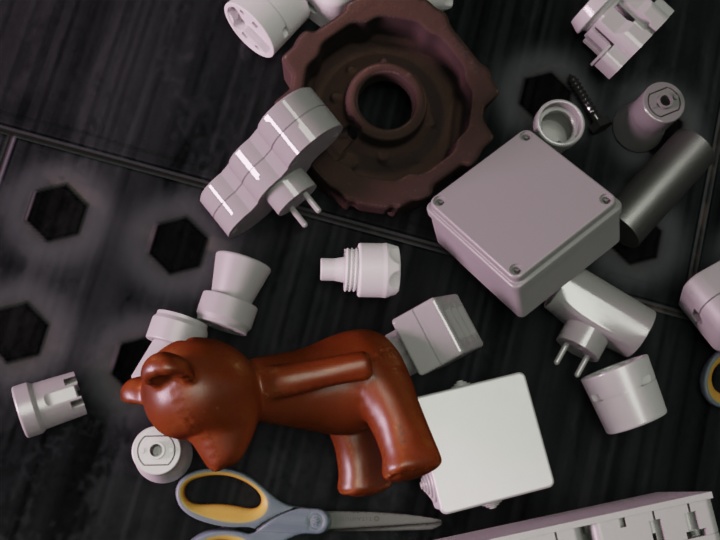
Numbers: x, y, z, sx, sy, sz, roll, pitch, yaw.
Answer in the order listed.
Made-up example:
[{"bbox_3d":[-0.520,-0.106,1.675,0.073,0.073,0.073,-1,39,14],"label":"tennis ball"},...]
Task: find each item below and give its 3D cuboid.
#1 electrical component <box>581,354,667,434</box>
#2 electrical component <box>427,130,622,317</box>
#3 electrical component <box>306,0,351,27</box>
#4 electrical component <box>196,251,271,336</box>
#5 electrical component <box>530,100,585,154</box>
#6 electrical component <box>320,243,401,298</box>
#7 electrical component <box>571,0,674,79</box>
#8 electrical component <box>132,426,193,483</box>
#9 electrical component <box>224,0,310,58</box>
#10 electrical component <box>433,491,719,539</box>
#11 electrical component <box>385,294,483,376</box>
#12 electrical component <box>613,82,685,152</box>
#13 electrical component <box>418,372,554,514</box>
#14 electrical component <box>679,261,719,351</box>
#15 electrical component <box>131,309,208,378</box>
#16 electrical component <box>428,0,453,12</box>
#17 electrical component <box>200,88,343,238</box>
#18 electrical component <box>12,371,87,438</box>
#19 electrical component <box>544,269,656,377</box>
[{"bbox_3d":[0.207,0.097,0.837,0.055,0.055,0.047,-21,84,-9],"label":"electrical component"},{"bbox_3d":[0.128,-0.038,0.837,0.109,0.056,0.108,-37,56,-11],"label":"electrical component"},{"bbox_3d":[-0.012,-0.254,0.887,0.054,0.059,0.095,37,77,3],"label":"electrical component"},{"bbox_3d":[-0.098,0.018,0.829,0.045,0.045,0.055,18,77,-2],"label":"electrical component"},{"bbox_3d":[0.158,-0.113,0.881,0.040,0.046,0.040,1,78,-5],"label":"electrical component"},{"bbox_3d":[0.000,0.000,0.843,0.062,0.043,0.043,1,78,-4],"label":"electrical component"},{"bbox_3d":[0.215,-0.207,0.901,0.057,0.058,0.078,44,77,1],"label":"electrical component"},{"bbox_3d":[-0.147,0.134,0.789,0.044,0.065,0.044,1,78,-5],"label":"electrical component"},{"bbox_3d":[-0.074,-0.209,0.875,0.055,0.055,0.047,43,74,4],"label":"electrical component"},{"bbox_3d":[0.155,0.210,0.782,0.186,0.105,0.060,-10,79,-7],"label":"electrical component"},{"bbox_3d":[0.045,0.057,0.828,0.077,0.066,0.047,-30,81,18],"label":"electrical component"},{"bbox_3d":[0.239,-0.127,0.882,0.044,0.065,0.044,1,78,-5],"label":"electrical component"},{"bbox_3d":[0.090,0.132,0.821,0.100,0.048,0.099,-13,80,-8],"label":"electrical component"},{"bbox_3d":[0.312,0.020,0.853,0.095,0.053,0.059,-28,61,-8],"label":"electrical component"},{"bbox_3d":[-0.143,0.063,0.815,0.045,0.045,0.055,17,76,-2],"label":"electrical component"},{"bbox_3d":[0.046,-0.235,0.897,0.062,0.043,0.043,-5,79,-6],"label":"electrical component"},{"bbox_3d":[-0.058,-0.066,0.813,0.073,0.138,0.052,51,38,6],"label":"electrical component"},{"bbox_3d":[-0.231,0.099,0.802,0.046,0.040,0.040,-18,80,-15],"label":"electrical component"},{"bbox_3d":[0.181,0.046,0.851,0.077,0.043,0.079,31,77,2],"label":"electrical component"}]
